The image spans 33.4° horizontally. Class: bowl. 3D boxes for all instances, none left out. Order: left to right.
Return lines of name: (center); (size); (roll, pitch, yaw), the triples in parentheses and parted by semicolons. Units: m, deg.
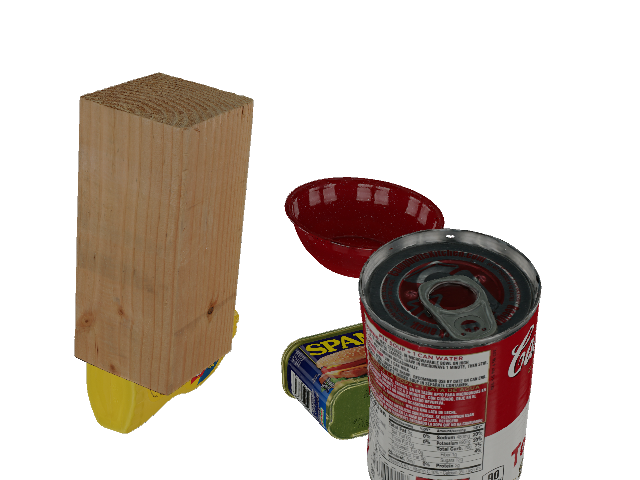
bowl: (0.042, -0.007, 1.082); (0.162, 0.055, 0.162); (5, 28, -3)

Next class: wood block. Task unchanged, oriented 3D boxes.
wood block: (-0.116, -0.006, 0.779); (0.090, 0.206, 0.090); (19, 27, 24)

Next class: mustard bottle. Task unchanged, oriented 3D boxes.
mustard bottle: (-0.138, 0.102, 1.012); (0.058, 0.096, 0.191); (11, 21, 28)

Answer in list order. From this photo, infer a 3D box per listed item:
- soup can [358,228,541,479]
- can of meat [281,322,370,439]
soup can: (0.050, 0.056, 0.428); (0.068, 0.102, 0.068); (-2, 36, 1)
can of meat: (0.031, 0.115, 0.880); (0.102, 0.057, 0.084); (-12, 25, -24)
